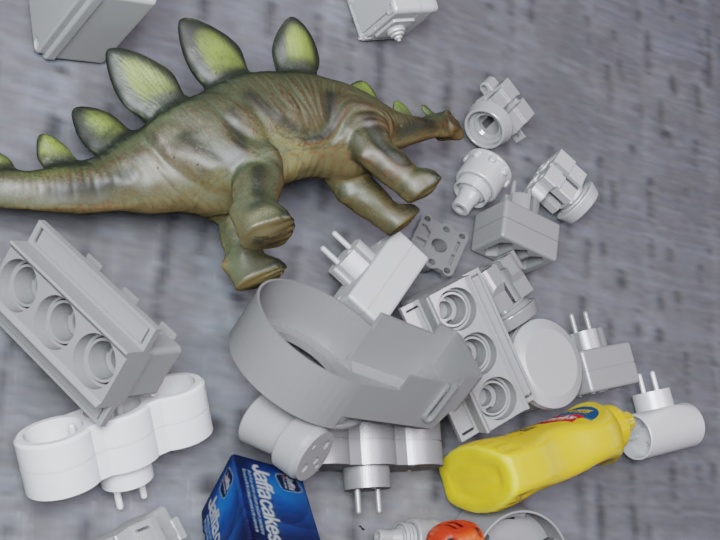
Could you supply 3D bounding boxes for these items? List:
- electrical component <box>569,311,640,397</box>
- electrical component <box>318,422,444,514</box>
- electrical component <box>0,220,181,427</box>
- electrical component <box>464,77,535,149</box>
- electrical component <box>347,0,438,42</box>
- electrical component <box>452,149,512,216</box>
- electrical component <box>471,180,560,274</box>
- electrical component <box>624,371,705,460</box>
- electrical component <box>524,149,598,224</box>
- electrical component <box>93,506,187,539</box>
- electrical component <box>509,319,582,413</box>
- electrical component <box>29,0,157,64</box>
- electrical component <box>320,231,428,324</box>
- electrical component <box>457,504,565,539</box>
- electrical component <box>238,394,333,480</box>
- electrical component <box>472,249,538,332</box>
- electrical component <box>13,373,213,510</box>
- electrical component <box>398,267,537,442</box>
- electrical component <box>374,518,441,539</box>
[{"bbox_3d":[0.214,0.076,1.005,0.066,0.047,0.076,-6,77,-35],"label":"electrical component"},{"bbox_3d":[0.005,0.153,0.838,0.138,0.052,0.073,7,70,-32],"label":"electrical component"},{"bbox_3d":[-0.183,0.034,0.717,0.121,0.078,0.063,39,17,23],"label":"electrical component"},{"bbox_3d":[0.130,-0.146,1.028,0.066,0.048,0.055,51,47,-9],"label":"electrical component"},{"bbox_3d":[0.029,-0.254,0.987,0.061,0.062,0.096,-13,81,-36],"label":"electrical component"},{"bbox_3d":[0.107,-0.077,0.990,0.048,0.048,0.062,43,63,-14],"label":"electrical component"},{"bbox_3d":[0.147,-0.047,1.003,0.066,0.047,0.076,23,63,-25],"label":"electrical component"},{"bbox_3d":[0.285,0.137,1.033,0.077,0.043,0.079,-5,77,-34],"label":"electrical component"},{"bbox_3d":[0.198,-0.079,1.050,0.055,0.048,0.066,41,56,-7],"label":"electrical component"},{"bbox_3d":[-0.133,0.225,0.712,0.121,0.079,0.063,63,24,1],"label":"electrical component"},{"bbox_3d":[0.154,0.087,0.960,0.080,0.051,0.080,12,68,-30],"label":"electrical component"},{"bbox_3d":[-0.202,-0.224,0.797,0.056,0.109,0.108,-1,74,-36],"label":"electrical component"},{"bbox_3d":[0.000,0.000,0.891,0.076,0.047,0.083,43,56,-10],"label":"electrical component"},{"bbox_3d":[0.122,0.241,0.893,0.099,0.064,0.099,3,83,-23],"label":"electrical component"},{"bbox_3d":[-0.053,0.119,0.775,0.055,0.045,0.045,31,49,25],"label":"electrical component"},{"bbox_3d":[0.122,0.025,0.956,0.078,0.058,0.057,-32,91,-35],"label":"electrical component"},{"bbox_3d":[-0.163,0.128,0.738,0.138,0.052,0.073,-20,109,-36],"label":"electrical component"},{"bbox_3d":[0.085,0.070,0.900,0.079,0.063,0.121,-27,96,-21],"label":"electrical component"},{"bbox_3d":[0.040,0.214,0.852,0.061,0.035,0.035,13,67,-27],"label":"electrical component"}]
